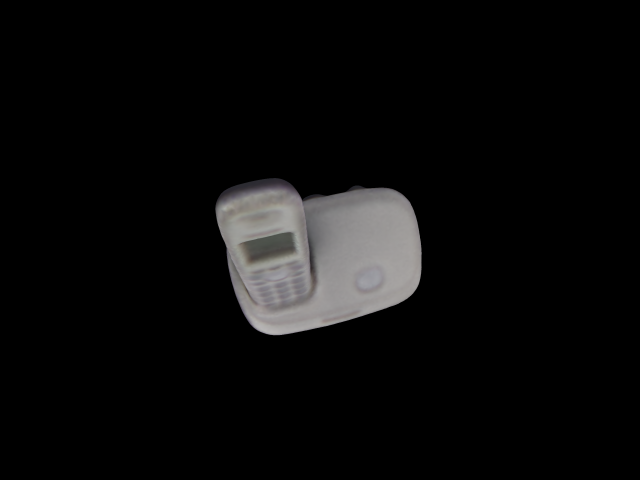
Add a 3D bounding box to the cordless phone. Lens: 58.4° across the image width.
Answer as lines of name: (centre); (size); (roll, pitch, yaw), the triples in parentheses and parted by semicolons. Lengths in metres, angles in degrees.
cordless phone: (0.004, 0.001, 0.400); (0.147, 0.185, 0.094); (-17, 74, -4)
